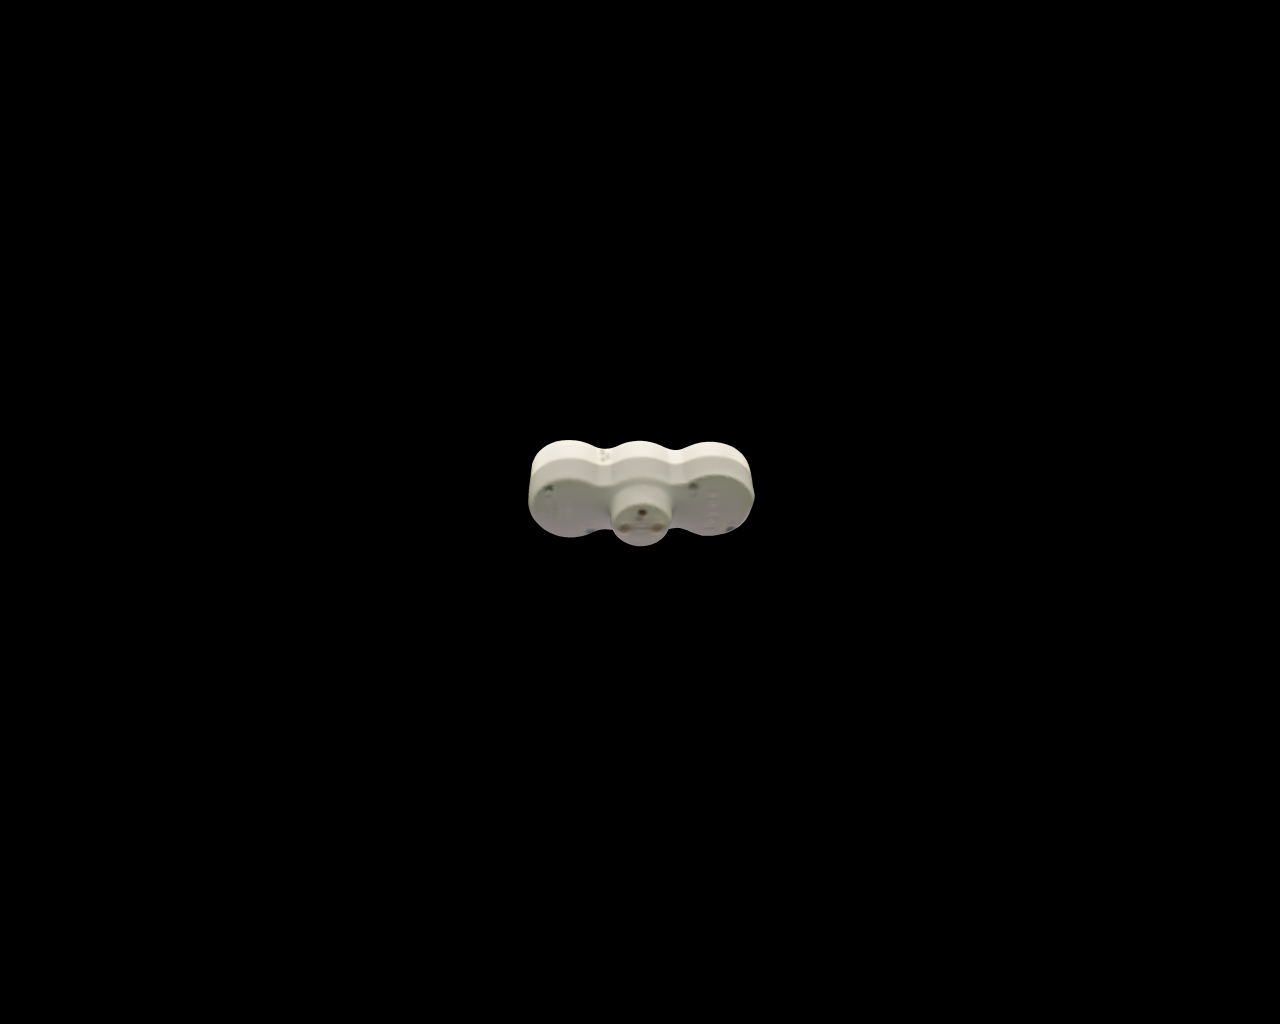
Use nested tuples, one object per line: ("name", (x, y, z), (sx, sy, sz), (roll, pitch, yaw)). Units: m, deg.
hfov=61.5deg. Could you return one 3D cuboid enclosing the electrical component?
("electrical component", (0.001, -0.003, 0.650), (0.138, 0.052, 0.074), (0, 39, 0))
